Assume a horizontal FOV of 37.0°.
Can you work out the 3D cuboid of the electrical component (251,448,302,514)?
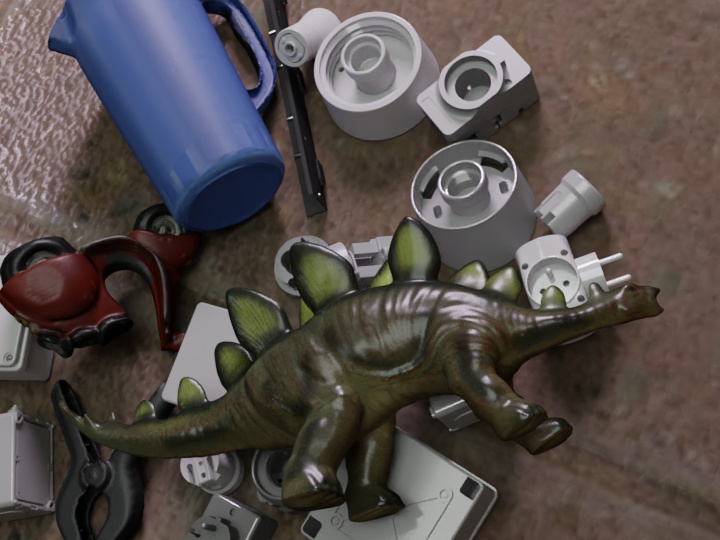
[{"bbox_3d":[-0.052,0.160,0.854,0.078,0.057,0.058,-21,66,11],"label":"electrical component"}]

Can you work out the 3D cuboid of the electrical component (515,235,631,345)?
[{"bbox_3d":[0.170,0.010,0.840,0.079,0.044,0.077,-20,66,10],"label":"electrical component"}]

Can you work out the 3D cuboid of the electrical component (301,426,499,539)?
[{"bbox_3d":[0.030,0.184,0.819,0.109,0.056,0.108,29,83,26],"label":"electrical component"}]

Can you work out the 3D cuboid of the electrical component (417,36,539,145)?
[{"bbox_3d":[0.100,-0.148,0.914,0.089,0.055,0.050,-38,64,3],"label":"electrical component"}]

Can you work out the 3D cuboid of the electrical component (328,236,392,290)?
[{"bbox_3d":[0.000,0.000,0.889,0.055,0.066,0.048,-5,65,-19],"label":"electrical component"}]

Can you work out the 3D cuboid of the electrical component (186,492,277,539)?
[{"bbox_3d":[-0.111,0.213,0.844,0.047,0.076,0.065,22,80,24],"label":"electrical component"}]

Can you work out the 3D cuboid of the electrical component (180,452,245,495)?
[{"bbox_3d":[-0.122,0.162,0.883,0.040,0.046,0.040,-6,69,17],"label":"electrical component"}]

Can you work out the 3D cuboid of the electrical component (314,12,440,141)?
[{"bbox_3d":[0.011,-0.176,0.951,0.108,0.060,0.108,-6,69,17],"label":"electrical component"}]

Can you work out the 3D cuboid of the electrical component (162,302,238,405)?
[{"bbox_3d":[-0.105,0.084,0.904,0.100,0.048,0.099,15,77,23],"label":"electrical component"}]

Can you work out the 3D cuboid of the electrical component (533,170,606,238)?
[{"bbox_3d":[0.168,-0.051,0.866,0.046,0.040,0.040,-44,64,5],"label":"electrical component"}]

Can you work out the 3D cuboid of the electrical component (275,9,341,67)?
[{"bbox_3d":[-0.049,-0.208,0.975,0.044,0.065,0.044,12,120,22],"label":"electrical component"}]

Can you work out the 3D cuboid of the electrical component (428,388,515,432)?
[{"bbox_3d":[0.076,0.068,0.841,0.061,0.061,0.096,-25,65,9],"label":"electrical component"}]

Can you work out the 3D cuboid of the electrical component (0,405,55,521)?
[{"bbox_3d":[-0.309,0.166,0.937,0.061,0.061,0.096,-12,68,14],"label":"electrical component"}]

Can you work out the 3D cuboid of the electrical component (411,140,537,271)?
[{"bbox_3d":[0.093,-0.056,0.893,0.099,0.064,0.099,-12,54,17],"label":"electrical component"}]

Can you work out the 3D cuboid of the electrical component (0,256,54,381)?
[{"bbox_3d":[-0.338,0.045,0.993,0.109,0.056,0.108,-1,71,18],"label":"electrical component"}]
